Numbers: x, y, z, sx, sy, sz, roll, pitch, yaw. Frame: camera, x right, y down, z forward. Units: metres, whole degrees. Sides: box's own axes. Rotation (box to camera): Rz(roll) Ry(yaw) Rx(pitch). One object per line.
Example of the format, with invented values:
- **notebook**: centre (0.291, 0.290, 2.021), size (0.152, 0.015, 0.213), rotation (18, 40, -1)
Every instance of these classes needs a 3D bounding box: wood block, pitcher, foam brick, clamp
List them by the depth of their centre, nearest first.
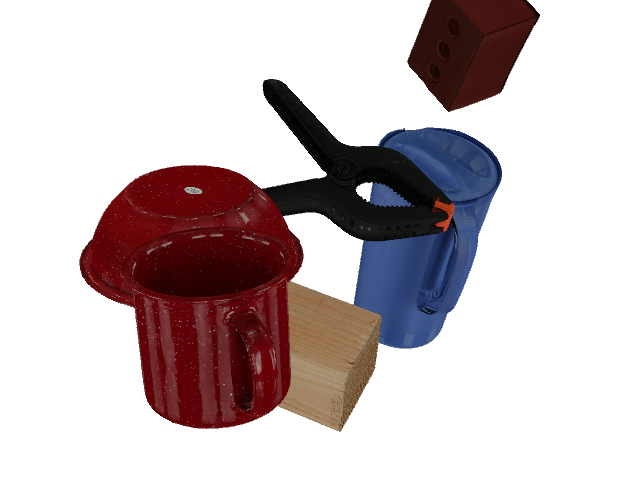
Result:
- **foam brick**: centre (0.102, -0.136, 0.722), size (0.051, 0.053, 0.078), rotation (-24, -25, -27)
- **clamp**: centre (0.010, -0.046, 0.927), size (0.210, 0.164, 0.036), rotation (25, -32, 9)
- **wood block**: centre (-0.053, 0.095, 1.059), size (0.206, 0.090, 0.090), rotation (20, 47, 16)
- **pitcher**: centre (0.110, 0.010, 1.177), size (0.145, 0.243, 0.149), rotation (25, 42, 17)

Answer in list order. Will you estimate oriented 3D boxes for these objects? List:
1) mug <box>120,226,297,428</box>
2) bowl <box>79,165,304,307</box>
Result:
- **mug**: centre (-0.052, 0.051, 0.568), size (0.093, 0.081, 0.117), rotation (-14, 27, -27)
- **bowl**: centre (-0.092, -0.011, 0.763), size (0.162, 0.055, 0.162), rotation (1, 27, -1)
